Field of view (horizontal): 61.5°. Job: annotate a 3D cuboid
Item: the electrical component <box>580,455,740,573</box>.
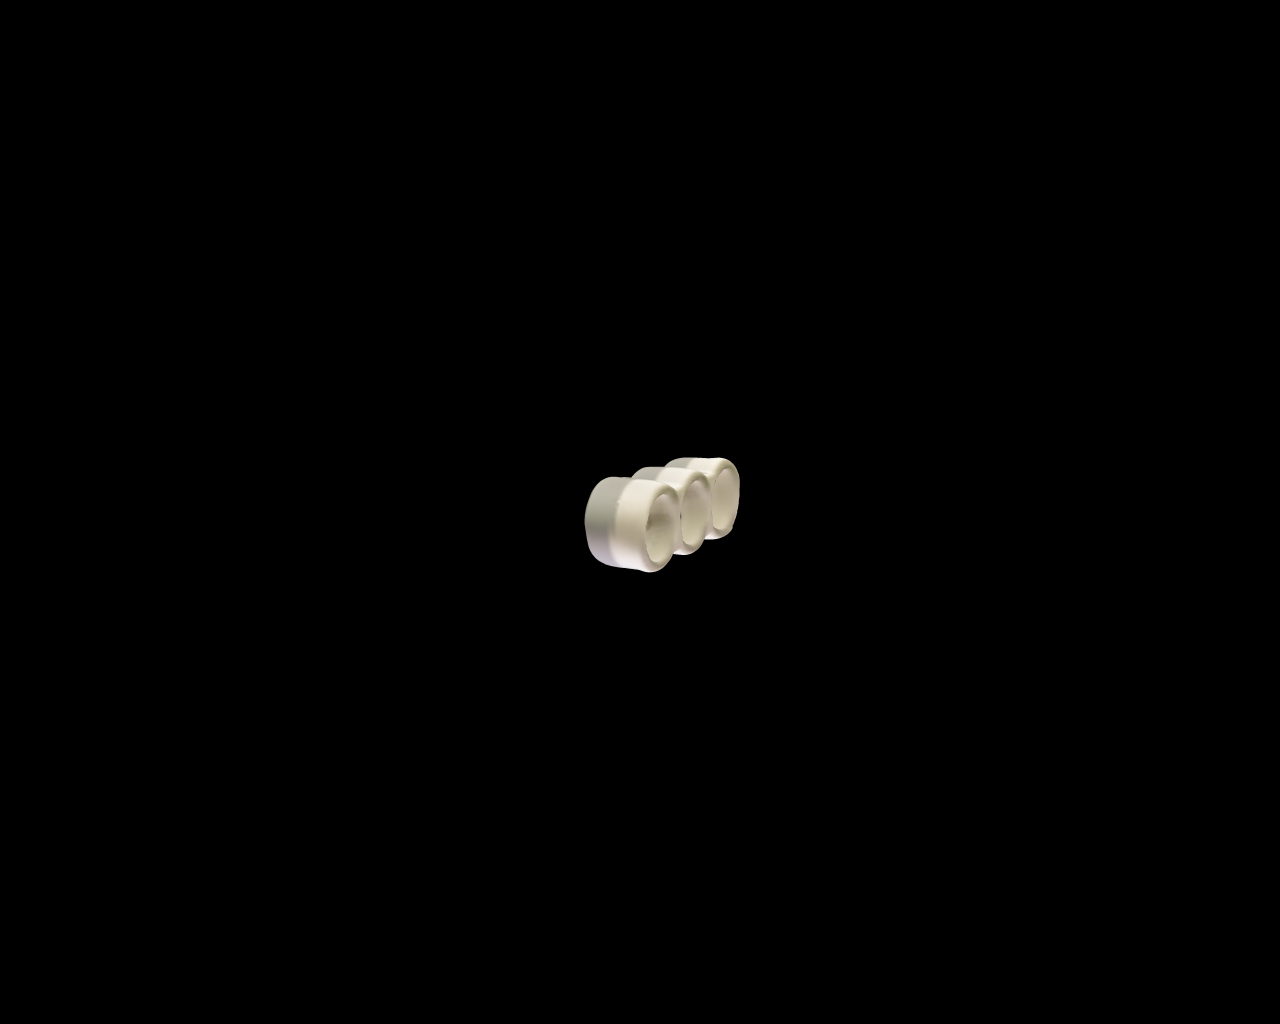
[{"bbox_3d":[0.001,-0.003,0.650,0.074,0.052,0.138,6,13,27],"label":"electrical component"}]
